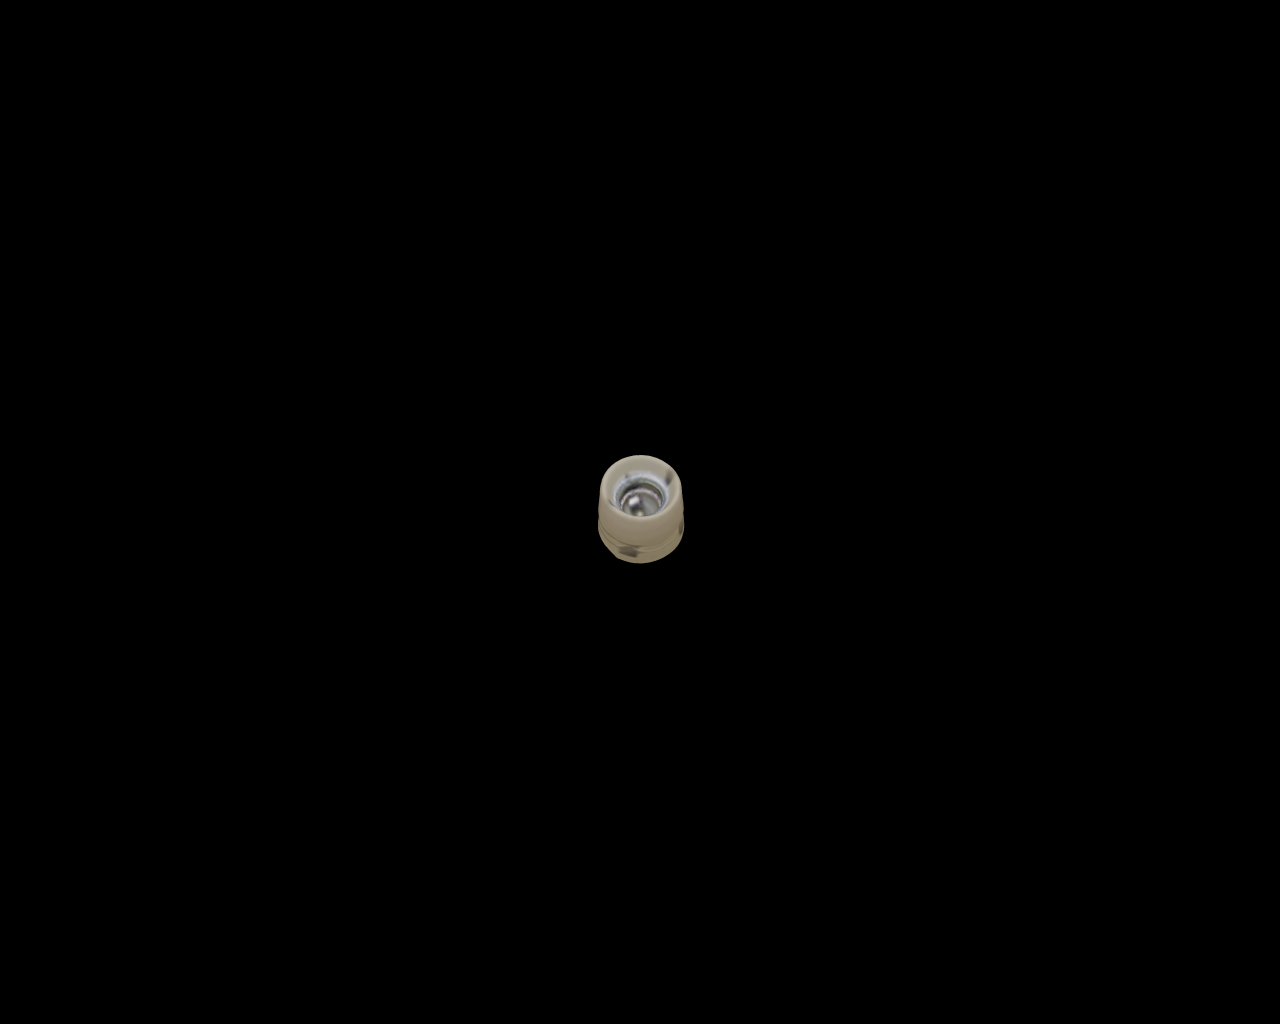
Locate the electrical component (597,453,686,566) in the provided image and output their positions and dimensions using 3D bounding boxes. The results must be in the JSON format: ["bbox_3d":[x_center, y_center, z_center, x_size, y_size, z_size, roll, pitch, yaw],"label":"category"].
[{"bbox_3d":[0.001,-0.003,0.650,0.055,0.055,0.047,0,-33,0],"label":"electrical component"}]
